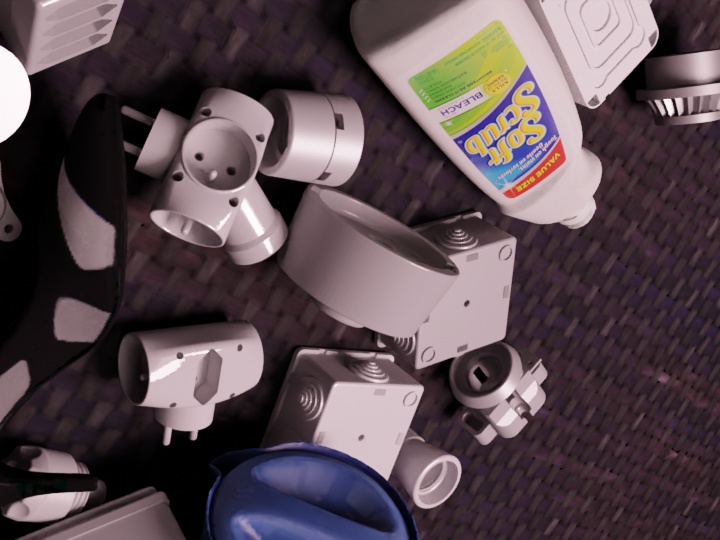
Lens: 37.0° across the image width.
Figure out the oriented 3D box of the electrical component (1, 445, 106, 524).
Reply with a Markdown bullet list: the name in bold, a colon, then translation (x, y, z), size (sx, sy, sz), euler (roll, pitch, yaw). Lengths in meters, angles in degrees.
- **electrical component**: translation (-0.179, 0.128, 0.631), size (0.062, 0.043, 0.043), euler (24, 98, -45)

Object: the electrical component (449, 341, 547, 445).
- **electrical component**: translation (0.103, 0.088, 0.825), size (0.078, 0.058, 0.057), euler (-47, 136, -8)

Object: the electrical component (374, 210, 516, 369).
- **electrical component**: translation (0.061, 0.014, 0.756), size (0.100, 0.048, 0.099), euler (-16, 122, -32)

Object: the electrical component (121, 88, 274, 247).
- **electrical component**: translation (-0.097, -0.063, 0.585), size (0.079, 0.044, 0.077), euler (24, 71, -12)

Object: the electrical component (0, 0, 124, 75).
- **electrical component**: translation (-0.148, -0.144, 0.492), size (0.047, 0.083, 0.075), euler (-29, 91, -23)

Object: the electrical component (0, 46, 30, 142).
- **electrical component**: translation (-0.205, -0.095, 0.466), size (0.138, 0.074, 0.052), euler (29, 94, -44)

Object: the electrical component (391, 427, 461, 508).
- **electrical component**: translation (0.038, 0.140, 0.795), size (0.044, 0.065, 0.044), euler (-18, 124, -30)

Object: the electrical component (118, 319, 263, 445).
- **electrical component**: translation (-0.106, 0.072, 0.658), size (0.077, 0.043, 0.079), euler (-5, 117, -37)

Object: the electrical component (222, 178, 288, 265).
- **electrical component**: translation (-0.070, -0.033, 0.634), size (0.040, 0.040, 0.046), euler (-39, 127, -15)

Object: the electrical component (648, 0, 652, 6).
- **electrical component**: translation (0.191, -0.223, 0.735), size (0.064, 0.042, 0.081), euler (20, 100, -40)

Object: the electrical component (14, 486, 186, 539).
- **electrical component**: translation (-0.163, 0.193, 0.645), size (0.109, 0.056, 0.108), euler (-18, 149, -31)

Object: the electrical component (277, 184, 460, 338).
- **electrical component**: translation (0.000, 0.000, 0.663), size (0.108, 0.108, 0.060), euler (18, 107, -43)

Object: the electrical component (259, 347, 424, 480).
- **electrical component**: translation (-0.012, 0.105, 0.748), size (0.100, 0.048, 0.099), euler (8, 109, -40)

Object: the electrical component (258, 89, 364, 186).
- **electrical component**: translation (-0.033, -0.078, 0.628), size (0.047, 0.055, 0.055), euler (2, 112, -36)

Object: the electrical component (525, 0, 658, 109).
- **electrical component**: translation (0.139, -0.173, 0.709), size (0.078, 0.057, 0.113), euler (-46, 133, -9)
